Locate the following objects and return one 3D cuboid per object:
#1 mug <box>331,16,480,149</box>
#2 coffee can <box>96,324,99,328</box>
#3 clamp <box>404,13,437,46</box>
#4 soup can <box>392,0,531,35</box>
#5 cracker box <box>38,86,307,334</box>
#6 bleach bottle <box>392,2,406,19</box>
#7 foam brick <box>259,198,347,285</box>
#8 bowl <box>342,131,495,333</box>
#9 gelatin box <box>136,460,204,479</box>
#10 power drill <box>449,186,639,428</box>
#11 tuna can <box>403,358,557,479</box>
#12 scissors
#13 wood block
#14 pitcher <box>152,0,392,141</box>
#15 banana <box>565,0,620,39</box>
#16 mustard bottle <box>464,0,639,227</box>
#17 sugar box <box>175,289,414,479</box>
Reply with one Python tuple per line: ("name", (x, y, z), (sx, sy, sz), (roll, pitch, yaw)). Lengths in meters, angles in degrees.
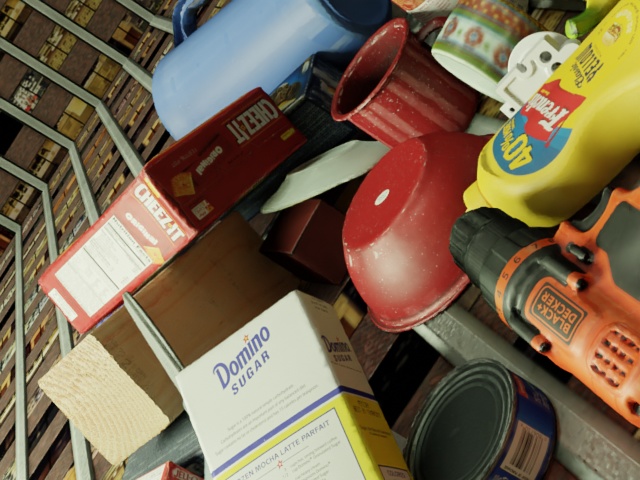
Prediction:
("mug", (0.076, -0.119, 0.821), (0.117, 0.081, 0.093), (-48, 23, 24))
("coffee can", (-0.162, 0.073, 1.055), (0.103, 0.102, 0.140), (-37, 29, 43))
("clamp", (0.101, -0.186, 0.909), (0.120, 0.039, 0.171), (18, 89, 64))
("soup can", (0.104, -0.192, 0.828), (0.069, 0.102, 0.068), (-47, 23, 27))
("cracker box", (-0.131, -0.025, 0.919), (0.214, 0.072, 0.164), (-37, 6, 45))
("bleach bottle", (0.098, -0.313, 1.075), (0.103, 0.068, 0.250), (-10, 49, 61))
("foam brick", (-0.006, 0.001, 0.878), (0.053, 0.051, 0.078), (-60, 20, -10))
("bowl", (0.064, -0.019, 0.743), (0.162, 0.055, 0.162), (-47, 23, 27))
("gelatin box", (-0.106, 0.201, 0.789), (0.089, 0.073, 0.030), (-37, 29, 44))
("power drill", (0.148, -0.028, 0.508), (0.188, 0.057, 0.185), (-64, 33, 13))
("tuna can", (0.082, 0.107, 0.555), (0.086, 0.033, 0.086), (-47, 23, 27))
("scissors", (-0.085, 0.132, 0.738), (0.016, 0.202, 0.096), (-20, -36, -48))
("wood block", (-0.115, 0.074, 0.864), (0.091, 0.090, 0.205), (-40, 3, 39))
("pitcher", (-0.051, -0.190, 1.015), (0.243, 0.149, 0.145), (-32, 33, 45))
("banana", (0.172, -0.174, 0.715), (0.069, 0.037, 0.198), (-10, 20, 1))
("mustard bottle", (0.148, -0.064, 0.615), (0.192, 0.058, 0.096), (-48, 23, 26))
("sugar box", (-0.004, 0.124, 0.549), (0.093, 0.048, 0.176), (-36, 56, 19))
